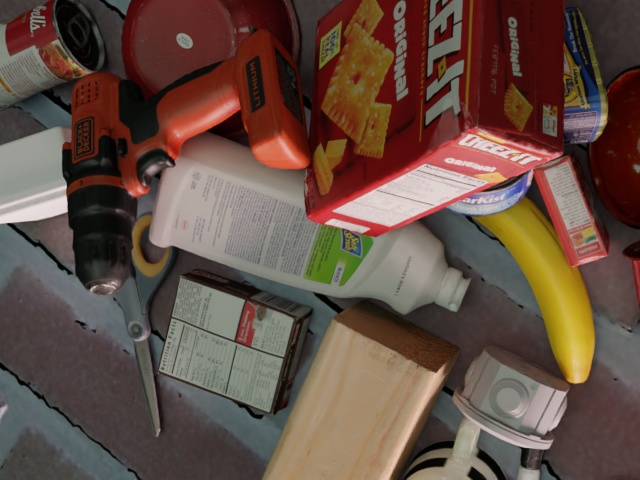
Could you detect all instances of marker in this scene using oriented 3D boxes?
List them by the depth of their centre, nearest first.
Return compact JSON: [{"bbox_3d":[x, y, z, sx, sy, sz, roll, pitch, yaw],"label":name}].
[{"bbox_3d":[0.159,0.207,0.834,0.020,0.020,0.121,11,101,17],"label":"marker"}]

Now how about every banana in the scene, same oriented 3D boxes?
[{"bbox_3d":[0.154,0.015,0.804,0.198,0.037,0.070,51,128,8],"label":"banana"}]

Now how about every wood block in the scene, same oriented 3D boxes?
[{"bbox_3d":[0.021,0.163,0.837,0.090,0.090,0.206,27,105,14],"label":"wood block"}]

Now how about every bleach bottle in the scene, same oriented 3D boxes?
[{"bbox_3d":[-0.006,0.001,0.840,0.251,0.068,0.103,23,121,10],"label":"bleach bottle"}]

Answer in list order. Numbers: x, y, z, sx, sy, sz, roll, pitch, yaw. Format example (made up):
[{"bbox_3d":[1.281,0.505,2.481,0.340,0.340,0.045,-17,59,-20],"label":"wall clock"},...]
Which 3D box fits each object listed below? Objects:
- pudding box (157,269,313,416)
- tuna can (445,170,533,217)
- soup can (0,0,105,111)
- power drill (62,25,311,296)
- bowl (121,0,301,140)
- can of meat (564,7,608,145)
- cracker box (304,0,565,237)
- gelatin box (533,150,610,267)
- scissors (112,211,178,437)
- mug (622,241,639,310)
[{"bbox_3d":[-0.072,0.084,0.887,0.114,0.039,0.090,19,103,18],"label":"pudding box"},{"bbox_3d":[0.115,-0.060,0.783,0.086,0.034,0.086,-2,56,3],"label":"tuna can"},{"bbox_3d":[-0.242,-0.156,0.897,0.102,0.068,0.068,-19,91,20],"label":"soup can"},{"bbox_3d":[-0.103,-0.063,0.775,0.188,0.057,0.184,-17,63,18],"label":"power drill"},{"bbox_3d":[-0.099,-0.157,0.856,0.162,0.055,0.162,2,98,18],"label":"bowl"},{"bbox_3d":[0.149,-0.113,0.752,0.084,0.057,0.102,-7,67,-1],"label":"can of meat"},{"bbox_3d":[0.068,-0.108,0.709,0.214,0.072,0.164,-26,56,59],"label":"cracker box"},{"bbox_3d":[0.181,-0.024,0.759,0.030,0.089,0.073,-21,90,18],"label":"gelatin box"},{"bbox_3d":[-0.143,0.063,0.919,0.096,0.016,0.202,-23,89,20],"label":"scissors"},{"bbox_3d":[0.275,0.037,0.744,0.117,0.093,0.081,-14,99,-17],"label":"mug"}]
